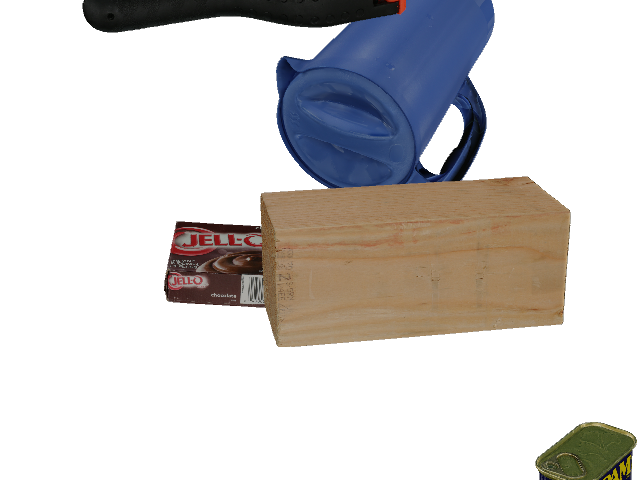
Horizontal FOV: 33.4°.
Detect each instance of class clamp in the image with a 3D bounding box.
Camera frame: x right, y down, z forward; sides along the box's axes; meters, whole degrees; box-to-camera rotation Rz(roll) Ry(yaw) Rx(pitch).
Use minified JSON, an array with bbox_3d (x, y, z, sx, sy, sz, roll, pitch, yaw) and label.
[{"bbox_3d":[-0.041,-0.138,0.578,0.171,0.039,0.120,7,41,13],"label":"clamp"}]

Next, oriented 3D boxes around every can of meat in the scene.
[{"bbox_3d":[0.236,0.223,0.947,0.058,0.084,0.101,14,26,41],"label":"can of meat"}]

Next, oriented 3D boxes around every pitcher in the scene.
[{"bbox_3d":[0.080,-0.152,0.982,0.145,0.149,0.242,6,41,31],"label":"pitcher"}]

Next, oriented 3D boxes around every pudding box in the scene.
[{"bbox_3d":[-0.078,0.020,0.953,0.113,0.039,0.090,5,29,-4],"label":"pudding box"}]

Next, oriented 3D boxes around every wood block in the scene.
[{"bbox_3d":[0.064,0.013,0.774,0.206,0.090,0.091,-4,19,-9],"label":"wood block"}]
